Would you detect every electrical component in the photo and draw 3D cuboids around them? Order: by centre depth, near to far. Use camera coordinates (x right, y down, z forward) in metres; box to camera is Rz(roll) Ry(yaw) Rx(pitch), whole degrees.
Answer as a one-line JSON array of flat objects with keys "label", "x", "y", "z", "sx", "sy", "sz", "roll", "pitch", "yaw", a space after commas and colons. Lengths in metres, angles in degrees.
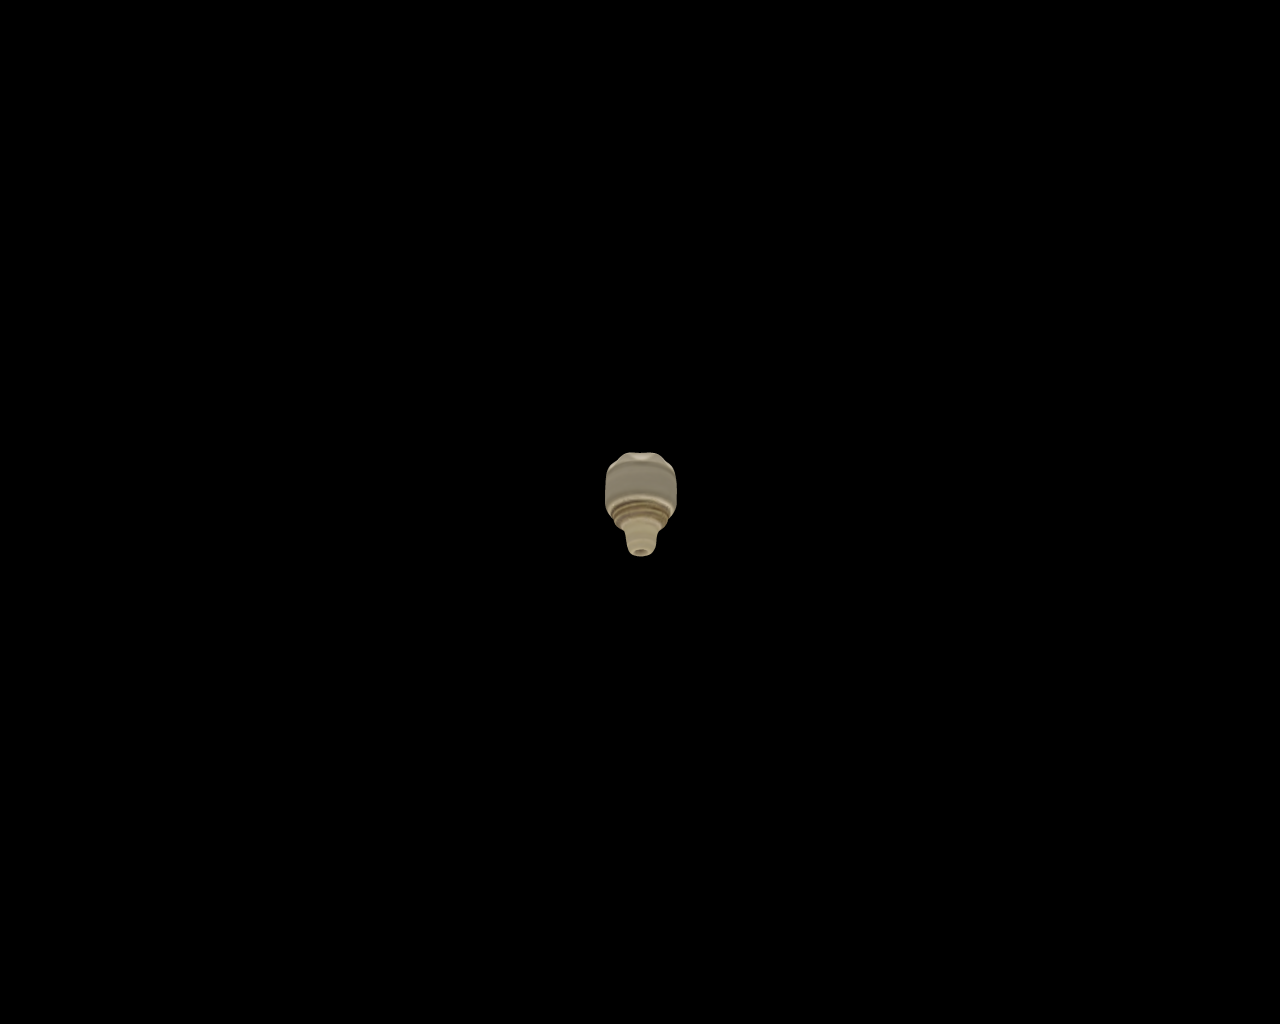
[{"label": "electrical component", "x": 0.001, "y": -0.003, "z": 0.650, "sx": 0.043, "sy": 0.062, "sz": 0.043, "roll": 0, "pitch": -26, "yaw": 0}]
